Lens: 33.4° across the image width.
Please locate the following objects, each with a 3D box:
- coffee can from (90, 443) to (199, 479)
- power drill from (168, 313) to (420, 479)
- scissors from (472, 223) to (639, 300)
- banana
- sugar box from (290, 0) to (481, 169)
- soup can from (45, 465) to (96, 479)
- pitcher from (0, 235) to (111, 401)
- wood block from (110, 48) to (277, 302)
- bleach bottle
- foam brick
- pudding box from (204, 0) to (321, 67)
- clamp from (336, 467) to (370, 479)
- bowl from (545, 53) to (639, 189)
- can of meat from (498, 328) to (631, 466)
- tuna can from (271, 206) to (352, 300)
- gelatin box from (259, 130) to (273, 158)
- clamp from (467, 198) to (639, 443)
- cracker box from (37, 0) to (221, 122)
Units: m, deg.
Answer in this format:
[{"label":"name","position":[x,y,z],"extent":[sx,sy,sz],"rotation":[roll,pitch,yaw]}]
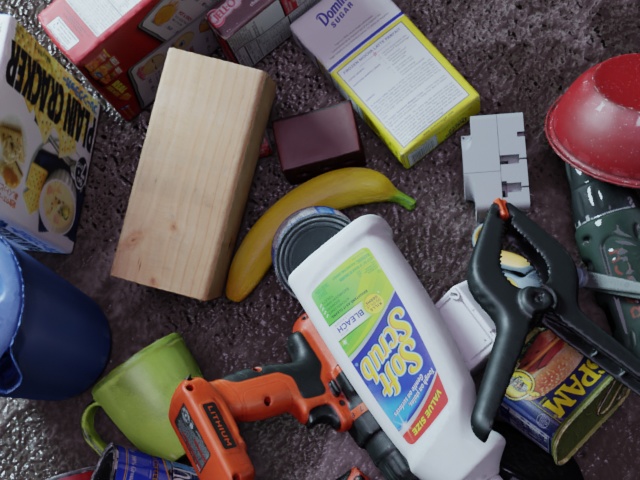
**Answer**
[{"label":"coffee can","position":[-0.122,0.237,0.887],"extent":[0.140,0.103,0.103],"rotation":[20,79,-16]},{"label":"power drill","position":[-0.018,0.155,0.895],"extent":[0.187,0.057,0.184],"rotation":[-16,59,-34]},{"label":"scissors","position":[0.204,0.047,0.915],"extent":[0.202,0.016,0.096],"rotation":[32,99,39]},{"label":"banana","position":[-0.011,-0.016,0.990],"extent":[0.198,0.037,0.070],"rotation":[-28,75,1]},{"label":"sugar box","position":[0.061,-0.163,1.011],"extent":[0.093,0.048,0.176],"rotation":[-38,71,-2]},{"label":"soup can","position":[-0.209,0.257,0.940],"extent":[0.068,0.068,0.102],"rotation":[-19,76,4]},{"label":"pitcher","position":[-0.272,0.065,0.904],"extent":[0.145,0.242,0.149],"rotation":[0,77,8]},{"label":"wood block","position":[-0.111,-0.057,0.962],"extent":[0.090,0.091,0.206],"rotation":[15,91,4]},{"label":"bleach bottle","position":[0.079,0.106,0.874],"extent":[0.103,0.068,0.251],"rotation":[-39,69,12]},{"label":"foam brick","position":[0.000,-0.090,0.998],"extent":[0.078,0.053,0.051],"rotation":[-15,75,6]},{"label":"pudding box","position":[-0.050,-0.219,1.017],"extent":[0.113,0.090,0.039],"rotation":[-38,76,-2]},{"label":"clamp","position":[-0.004,0.274,0.895],"extent":[0.171,0.039,0.120],"rotation":[-51,39,-5]},{"label":"bowl","position":[0.278,-0.114,0.919],"extent":[0.162,0.055,0.162],"rotation":[-2,42,2]},{"label":"can of meat","position":[0.199,0.124,0.898],"extent":[0.102,0.057,0.084],"rotation":[-40,53,-19]},{"label":"tuna can","position":[-0.001,0.013,0.963],"extent":[0.086,0.034,0.086],"rotation":[-3,106,-10]},{"label":"gelatin box","position":[-0.093,-0.114,1.029],"extent":[0.073,0.030,0.089],"rotation":[-17,75,4]},{"label":"clamp","position":[0.166,0.062,0.862],"extent":[0.164,0.036,0.210],"rotation":[-14,62,-17]},{"label":"cracker box","position":[-0.140,-0.223,0.993],"extent":[0.213,0.164,0.072],"rotation":[-41,77,-2]}]
